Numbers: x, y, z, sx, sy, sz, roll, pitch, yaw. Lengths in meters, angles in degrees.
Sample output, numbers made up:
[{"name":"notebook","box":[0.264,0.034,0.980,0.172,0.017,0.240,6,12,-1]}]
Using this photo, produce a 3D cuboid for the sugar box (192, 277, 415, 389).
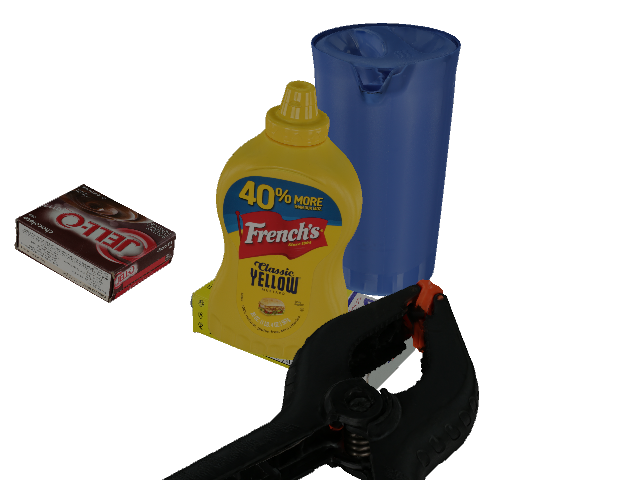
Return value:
[{"name":"sugar box","box":[-0.014,0.070,0.918,0.176,0.048,0.093,15,30,26]}]

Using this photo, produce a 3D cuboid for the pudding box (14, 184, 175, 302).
[{"name":"pudding box","box":[-0.201,0.001,0.952,0.114,0.039,0.089,25,33,20]}]

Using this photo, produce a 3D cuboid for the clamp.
[{"name":"clamp","box":[0.021,0.082,0.415,0.120,0.039,0.171,28,50,21]}]

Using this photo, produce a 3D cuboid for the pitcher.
[{"name":"pitcher","box":[0.061,-0.080,1.012,0.149,0.243,0.145,-17,31,-30]}]

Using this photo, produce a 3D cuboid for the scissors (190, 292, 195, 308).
[{"name":"scissors","box":[-0.045,0.080,1.200,0.201,0.016,0.096,4,24,-7]}]

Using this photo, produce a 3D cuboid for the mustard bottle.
[{"name":"mustard bottle","box":[-0.022,-0.014,0.712,0.096,0.192,0.058,12,29,8]}]
